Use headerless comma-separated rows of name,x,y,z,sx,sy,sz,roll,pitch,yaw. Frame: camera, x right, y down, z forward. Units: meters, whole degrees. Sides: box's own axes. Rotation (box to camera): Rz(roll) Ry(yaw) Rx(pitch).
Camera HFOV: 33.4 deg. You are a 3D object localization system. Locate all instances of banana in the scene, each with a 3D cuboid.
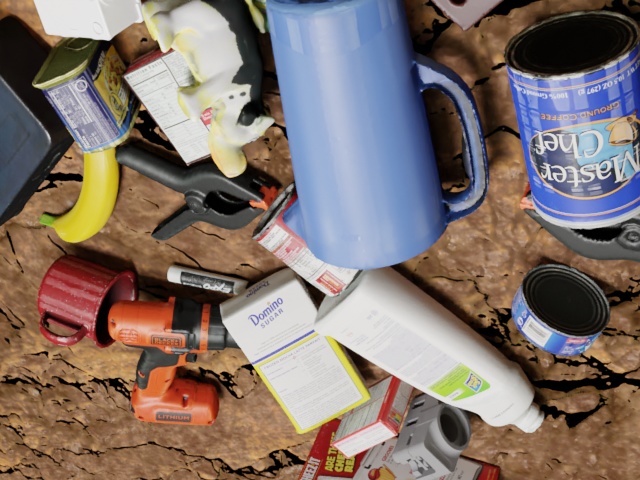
banana,-0.248,-0.052,1.134,0.069,0.037,0.198,34,134,-6

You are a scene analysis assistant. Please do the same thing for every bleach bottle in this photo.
bleach bottle,0.122,0.123,1.099,0.250,0.068,0.103,36,135,-11

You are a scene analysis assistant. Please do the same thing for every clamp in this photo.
clamp,-0.127,-0.053,1.077,0.172,0.039,0.120,-6,133,31
clamp,0.280,-0.005,0.931,0.210,0.036,0.164,11,132,19

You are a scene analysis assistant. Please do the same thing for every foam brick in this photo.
foam brick,0.125,-0.210,0.815,0.053,0.051,0.078,41,133,-13

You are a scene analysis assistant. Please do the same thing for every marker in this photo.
marker,-0.109,0.047,1.168,0.121,0.020,0.020,11,132,16

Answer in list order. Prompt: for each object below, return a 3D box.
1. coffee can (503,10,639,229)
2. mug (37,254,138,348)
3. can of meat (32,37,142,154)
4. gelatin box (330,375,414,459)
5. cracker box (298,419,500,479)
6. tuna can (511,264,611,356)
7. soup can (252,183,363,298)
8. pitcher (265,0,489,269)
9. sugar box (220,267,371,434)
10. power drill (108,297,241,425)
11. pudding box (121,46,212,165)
coffee can,0.207,-0.094,0.841,0.103,0.102,0.140,-1,128,25
mug,-0.269,0.073,1.201,0.081,0.117,0.093,19,138,15
can of meat,-0.212,-0.141,0.996,0.057,0.102,0.084,-18,123,17
gelatin box,0.059,0.196,1.182,0.030,0.073,0.089,41,133,-13
cracker box,0.080,0.307,1.206,0.214,0.164,0.072,13,131,13
tuna can,0.221,0.065,0.985,0.086,0.086,0.034,23,136,4
soup can,-0.007,0.001,1.048,0.102,0.068,0.069,38,134,-10
pitcher,0.040,-0.107,0.899,0.145,0.149,0.243,33,144,47
sugar box,-0.025,0.120,1.152,0.093,0.048,0.176,-28,115,4
power drill,-0.148,0.139,1.227,0.184,0.057,0.188,6,136,-3
pudding box,-0.118,-0.134,1.002,0.090,0.039,0.113,-17,118,34
